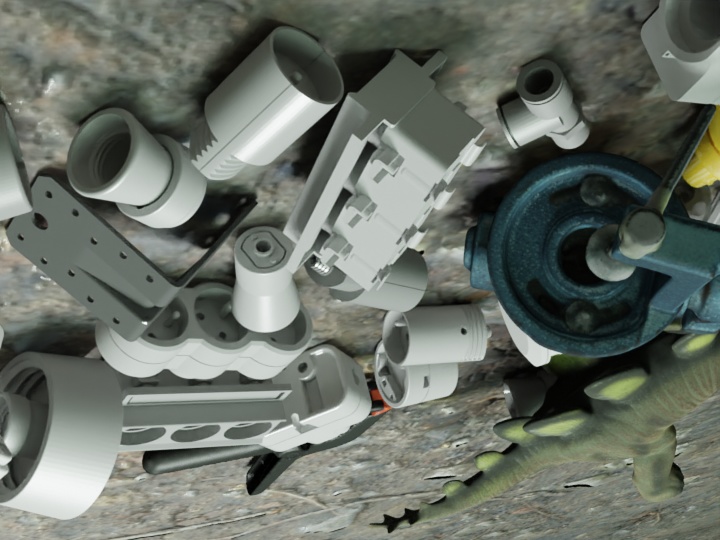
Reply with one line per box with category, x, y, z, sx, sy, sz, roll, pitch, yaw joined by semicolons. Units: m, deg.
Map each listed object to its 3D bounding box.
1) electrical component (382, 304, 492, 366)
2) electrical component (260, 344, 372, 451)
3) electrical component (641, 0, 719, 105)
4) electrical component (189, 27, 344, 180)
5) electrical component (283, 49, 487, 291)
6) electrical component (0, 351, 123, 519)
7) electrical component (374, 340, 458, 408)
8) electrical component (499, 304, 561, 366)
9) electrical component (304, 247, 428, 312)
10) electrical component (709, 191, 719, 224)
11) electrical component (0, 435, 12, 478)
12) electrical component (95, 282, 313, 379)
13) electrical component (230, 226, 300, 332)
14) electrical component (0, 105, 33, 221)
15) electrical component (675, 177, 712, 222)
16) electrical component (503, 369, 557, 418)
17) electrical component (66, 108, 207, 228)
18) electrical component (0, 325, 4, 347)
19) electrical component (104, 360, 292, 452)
electrical component;0.062;0.048;0.807;0.081;0.043;0.043;-1;150;-27
electrical component;-0.043;0.102;0.843;0.095;0.053;0.059;-23;153;14
electrical component;0.186;-0.126;0.526;0.056;0.050;0.089;0;150;-29
electrical component;-0.050;-0.073;0.509;0.043;0.043;0.081;12;142;-43
electrical component;0.012;-0.045;0.560;0.078;0.063;0.121;-48;174;-36
electrical component;-0.211;0.105;0.702;0.060;0.108;0.108;20;137;-41
electrical component;0.045;0.077;0.844;0.047;0.055;0.055;-6;152;-28
electrical component;0.130;0.023;0.756;0.051;0.080;0.080;-19;154;-5
electrical component;0.000;0.000;0.679;0.081;0.043;0.043;13;142;-44
electrical component;0.309;-0.038;0.759;0.109;0.056;0.108;-13;153;-6
electrical component;-0.265;0.076;0.601;0.056;0.108;0.108;-42;152;-2
electrical component;-0.106;0.047;0.702;0.138;0.052;0.074;5;147;-36
electrical component;-0.058;0.004;0.658;0.044;0.044;0.065;-11;149;-10
electrical component;-0.177;-0.045;0.483;0.047;0.055;0.055;-15;154;-11
electrical component;0.222;-0.041;0.731;0.035;0.035;0.061;-22;155;13
electrical component;0.165;0.116;0.994;0.055;0.045;0.045;-14;154;-5
electrical component;-0.108;-0.048;0.524;0.045;0.045;0.055;-27;152;21
electrical component;-0.225;0.021;0.582;0.058;0.057;0.078;-11;153;-9
electrical component;-0.122;0.089;0.763;0.121;0.063;0.078;2;149;-32
